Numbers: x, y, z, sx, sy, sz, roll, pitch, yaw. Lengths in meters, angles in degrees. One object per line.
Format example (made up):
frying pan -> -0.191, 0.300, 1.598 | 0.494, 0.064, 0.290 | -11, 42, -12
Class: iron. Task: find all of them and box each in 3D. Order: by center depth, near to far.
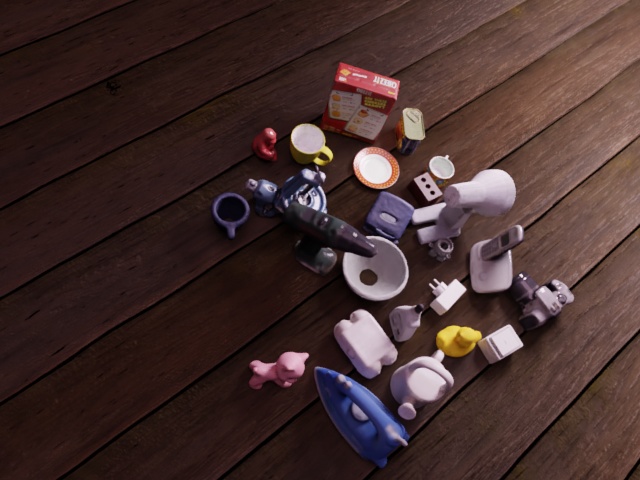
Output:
iron -> 0.086, 0.364, 1.245 | 0.119, 0.141, 0.258 | -40, 80, -24

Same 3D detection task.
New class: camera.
camera -> 0.557, 0.138, 1.469 | 0.143, 0.100, 0.136 | -31, 76, -22

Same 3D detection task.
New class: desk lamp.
desk lamp -> 0.363, -0.087, 1.462 | 0.203, 0.213, 0.118 | -14, 70, -17

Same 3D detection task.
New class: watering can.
watering can -> 0.229, 0.318, 1.267 | 0.101, 0.194, 0.173 | 16, 64, -4

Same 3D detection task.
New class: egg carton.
egg carton -> 0.105, 0.243, 1.342 | 0.107, 0.069, 0.150 | -33, 77, -23

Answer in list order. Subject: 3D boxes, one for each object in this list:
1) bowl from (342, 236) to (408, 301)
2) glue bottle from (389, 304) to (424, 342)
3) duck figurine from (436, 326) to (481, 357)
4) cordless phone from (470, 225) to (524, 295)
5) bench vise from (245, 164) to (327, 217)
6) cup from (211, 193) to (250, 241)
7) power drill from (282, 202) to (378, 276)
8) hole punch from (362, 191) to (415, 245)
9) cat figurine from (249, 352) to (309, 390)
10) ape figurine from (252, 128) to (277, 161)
bowl -> 0.128, 0.079, 1.416 | 0.167, 0.074, 0.167 | 5, 66, -10
glue bottle -> 0.208, 0.181, 1.334 | 0.037, 0.173, 0.078 | -5, 68, -14
duck figurine -> 0.339, 0.239, 1.386 | 0.105, 0.086, 0.077 | -1, 67, -12
cordless phone -> 0.453, 0.051, 1.437 | 0.094, 0.185, 0.147 | 6, 66, -9
bench vise -> -0.072, -0.107, 1.373 | 0.208, 0.219, 0.121 | -1, 67, -12
cup -> -0.218, -0.043, 1.383 | 0.092, 0.095, 0.117 | -2, 67, -13
power drill -> 0.012, 0.005, 1.349 | 0.229, 0.208, 0.076 | 30, 64, 2
hole punch -> 0.177, -0.055, 1.476 | 0.108, 0.091, 0.101 | 28, 64, 1
cat figurine -> -0.089, 0.283, 1.256 | 0.128, 0.117, 0.067 | -2, 67, -13
ape figurine -> -0.137, -0.257, 1.496 | 0.076, 0.092, 0.078 | 25, 64, 0
